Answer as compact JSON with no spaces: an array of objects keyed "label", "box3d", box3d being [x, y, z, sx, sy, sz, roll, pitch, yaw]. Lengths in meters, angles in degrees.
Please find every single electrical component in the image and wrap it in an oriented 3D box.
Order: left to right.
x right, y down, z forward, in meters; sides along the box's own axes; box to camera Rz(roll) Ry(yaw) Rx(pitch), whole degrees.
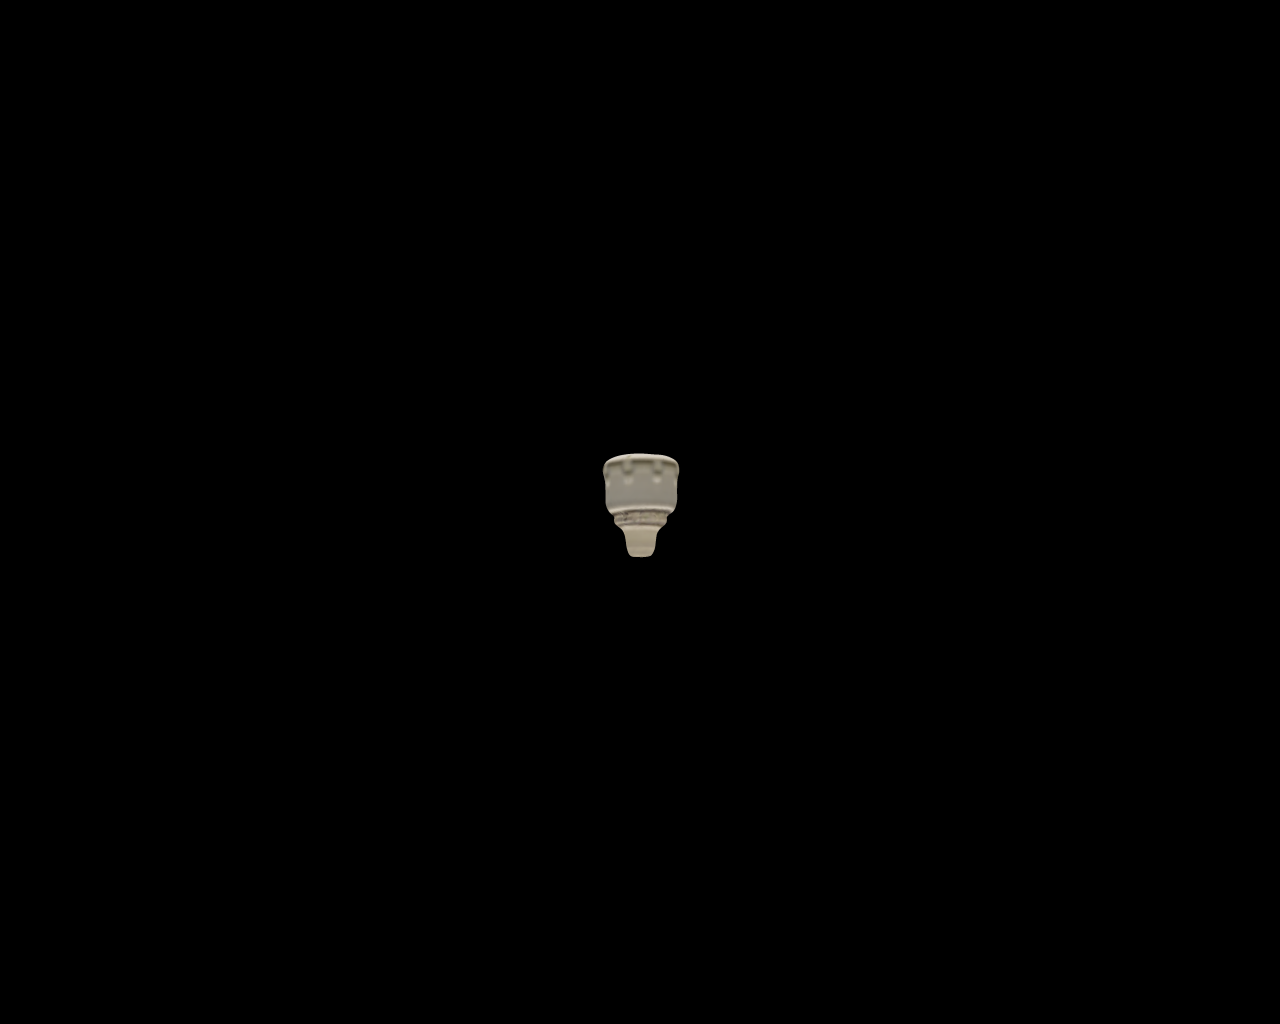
[{"label":"electrical component","box3d":[0.001,-0.003,0.650,0.048,0.062,0.048,0,-9,0]}]
